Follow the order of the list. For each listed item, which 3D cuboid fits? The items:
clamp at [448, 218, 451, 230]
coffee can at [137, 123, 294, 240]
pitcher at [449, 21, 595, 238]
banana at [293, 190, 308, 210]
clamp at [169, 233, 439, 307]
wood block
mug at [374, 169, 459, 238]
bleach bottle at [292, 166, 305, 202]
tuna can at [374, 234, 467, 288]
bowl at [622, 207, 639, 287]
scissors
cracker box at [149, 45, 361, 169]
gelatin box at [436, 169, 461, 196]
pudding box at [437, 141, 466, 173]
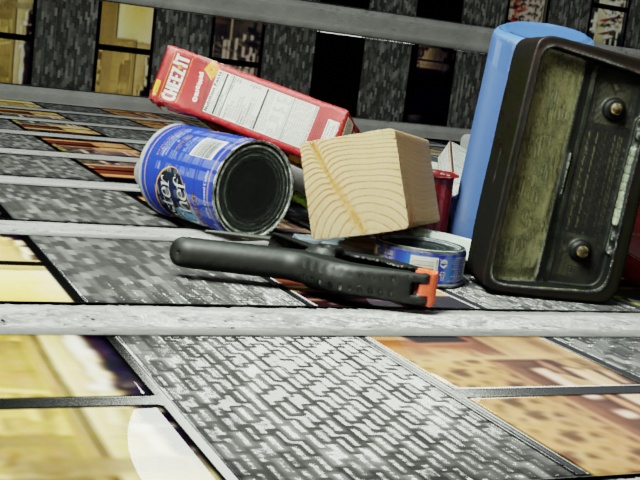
[{"bbox_3d":[0.158,-0.035,1.336,0.171,0.039,0.120,6,22,-20],"label":"clamp"},{"bbox_3d":[-0.111,-0.063,1.117,0.102,0.103,0.141,-1,12,-42],"label":"coffee can"},{"bbox_3d":[0.231,-0.104,1.154,0.149,0.243,0.145,4,24,-5],"label":"pitcher"},{"bbox_3d":[0.037,-0.053,1.283,0.037,0.069,0.197,-38,-6,28],"label":"banana"},{"bbox_3d":[0.003,0.021,0.891,0.210,0.036,0.164,10,7,22],"label":"clamp"},{"bbox_3d":[0.054,-0.052,1.036,0.090,0.091,0.206,-7,1,15],"label":"wood block"},{"bbox_3d":[0.093,-0.040,1.189,0.117,0.081,0.093,13,11,32],"label":"mug"},{"bbox_3d":[0.041,-0.070,1.408,0.251,0.068,0.102,10,11,2],"label":"bleach bottle"},{"bbox_3d":[0.091,0.018,0.978,0.086,0.034,0.086,7,9,-1],"label":"tuna can"},{"bbox_3d":[0.338,0.003,1.071,0.162,0.055,0.162,9,40,-8],"label":"bowl"},{"bbox_3d":[-0.007,0.001,1.068,0.202,0.016,0.096,9,7,9],"label":"scissors"},{"bbox_3d":[-0.066,-0.135,1.200,0.214,0.072,0.164,21,-1,10],"label":"cracker box"},{"bbox_3d":[0.168,-0.054,1.292,0.089,0.030,0.073,8,27,-10],"label":"gelatin box"},{"bbox_3d":[0.203,-0.075,1.418,0.090,0.039,0.113,24,31,-11],"label":"pudding box"}]
